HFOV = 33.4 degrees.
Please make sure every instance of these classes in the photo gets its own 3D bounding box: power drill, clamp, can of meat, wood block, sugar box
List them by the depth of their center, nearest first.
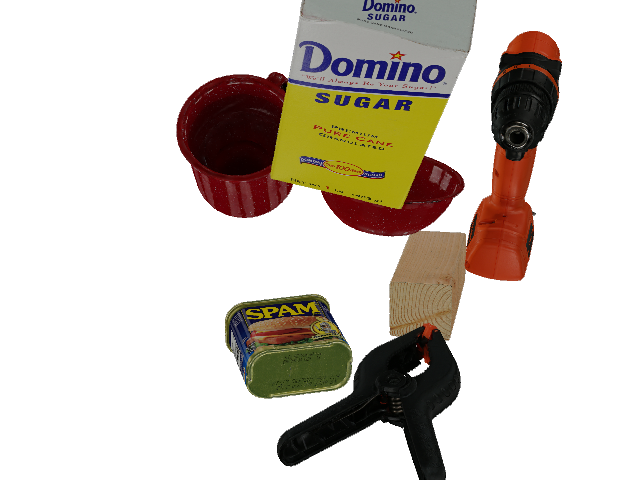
[{"bbox_3d":[0.025,-0.085,0.634,0.093,0.048,0.176,13,-25,-1],"label":"sugar box"},{"bbox_3d":[0.061,0.120,0.767,0.120,0.039,0.171,19,40,28],"label":"clamp"},{"bbox_3d":[0.161,-0.063,0.888,0.057,0.188,0.184,12,33,11],"label":"power drill"},{"bbox_3d":[-0.029,0.096,0.970,0.102,0.057,0.084,-6,28,-15],"label":"can of meat"},{"bbox_3d":[0.166,0.064,1.619,0.091,0.090,0.206,4,23,12],"label":"wood block"}]

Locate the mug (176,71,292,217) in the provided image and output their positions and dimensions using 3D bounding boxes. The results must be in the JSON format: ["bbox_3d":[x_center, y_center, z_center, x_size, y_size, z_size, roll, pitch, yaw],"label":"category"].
[{"bbox_3d":[-0.056,-0.079,0.839,0.093,0.117,0.081,22,-21,10],"label":"mug"}]

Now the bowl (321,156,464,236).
[{"bbox_3d":[0.066,-0.047,1.111,0.162,0.055,0.162,6,23,-3],"label":"bowl"}]
